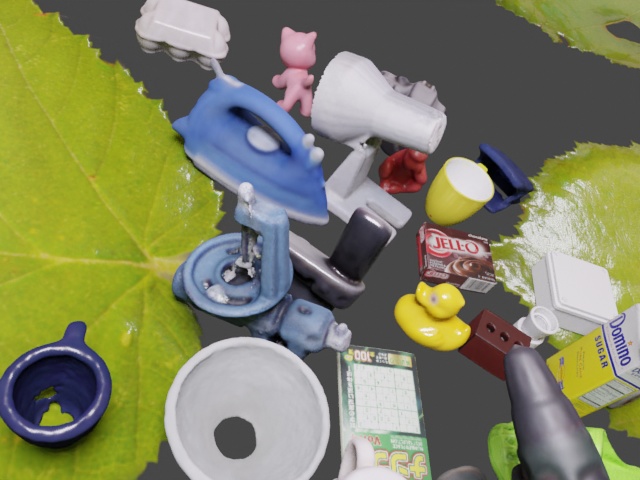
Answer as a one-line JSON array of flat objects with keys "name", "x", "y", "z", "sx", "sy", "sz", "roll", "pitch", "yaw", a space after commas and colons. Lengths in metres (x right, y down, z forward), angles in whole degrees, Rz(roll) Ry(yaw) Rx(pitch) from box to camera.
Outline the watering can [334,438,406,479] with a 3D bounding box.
[{"name": "watering can", "x": 0.051, "y": 0.264, "z": 0.506, "sx": 0.101, "sy": 0.194, "sz": 0.172, "roll": -14, "pitch": 60, "yaw": -31}]

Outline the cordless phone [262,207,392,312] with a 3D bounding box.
[{"name": "cordless phone", "x": 0.006, "y": 0.003, "z": 0.699, "sx": 0.147, "sy": 0.185, "sz": 0.094, "roll": 33, "pitch": 48, "yaw": 3}]

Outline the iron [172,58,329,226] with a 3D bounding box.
[{"name": "iron", "x": -0.073, "y": -0.136, "z": 0.803, "sx": 0.258, "sy": 0.141, "sz": 0.119, "roll": 34, "pitch": 48, "yaw": 5}]

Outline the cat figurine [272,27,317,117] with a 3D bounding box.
[{"name": "cat figurine", "x": -0.035, "y": -0.291, "z": 0.959, "sx": 0.067, "sy": 0.117, "sz": 0.127, "roll": 1, "pitch": 54, "yaw": -23}]

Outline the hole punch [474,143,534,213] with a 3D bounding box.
[{"name": "hole punch", "x": 0.315, "y": -0.117, "z": 0.994, "sx": 0.101, "sy": 0.091, "sz": 0.108, "roll": -21, "pitch": 64, "yaw": -35}]

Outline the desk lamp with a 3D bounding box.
[{"name": "desk lamp", "x": 0.074, "y": -0.132, "z": 0.816, "sx": 0.203, "sy": 0.213, "sz": 0.118, "roll": 37, "pitch": 48, "yaw": 7}]

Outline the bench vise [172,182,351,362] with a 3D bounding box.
[{"name": "bench vise", "x": -0.050, "y": 0.037, "z": 0.624, "sx": 0.207, "sy": 0.219, "sz": 0.121, "roll": 18, "pitch": 49, "yaw": -10}]

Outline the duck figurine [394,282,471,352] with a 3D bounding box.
[{"name": "duck figurine", "x": 0.160, "y": 0.095, "z": 0.761, "sx": 0.104, "sy": 0.086, "sz": 0.078, "roll": 32, "pitch": 48, "yaw": 3}]

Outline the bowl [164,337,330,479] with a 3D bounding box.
[{"name": "bowl", "x": -0.078, "y": 0.190, "z": 0.588, "sx": 0.168, "sy": 0.074, "sz": 0.167, "roll": 12, "pitch": 50, "yaw": -15}]

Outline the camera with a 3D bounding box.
[{"name": "camera", "x": 0.139, "y": -0.217, "z": 0.989, "sx": 0.143, "sy": 0.100, "sz": 0.137, "roll": 29, "pitch": 48, "yaw": 0}]

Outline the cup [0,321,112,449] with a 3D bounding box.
[{"name": "cup", "x": -0.243, "y": 0.144, "z": 0.537, "sx": 0.092, "sy": 0.095, "sz": 0.117, "roll": 12, "pitch": 50, "yaw": -15}]

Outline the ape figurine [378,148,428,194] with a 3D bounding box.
[{"name": "ape figurine", "x": 0.141, "y": -0.118, "z": 0.917, "sx": 0.078, "sy": 0.092, "sz": 0.076, "roll": 32, "pitch": 48, "yaw": 3}]

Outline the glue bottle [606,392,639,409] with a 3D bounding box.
[{"name": "glue bottle", "x": 0.461, "y": 0.175, "z": 0.773, "sx": 0.078, "sy": 0.173, "sz": 0.037, "roll": -12, "pitch": 59, "yaw": -31}]

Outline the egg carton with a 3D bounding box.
[{"name": "egg carton", "x": -0.225, "y": -0.345, "z": 0.949, "sx": 0.150, "sy": 0.069, "sz": 0.107, "roll": 12, "pitch": 50, "yaw": -15}]

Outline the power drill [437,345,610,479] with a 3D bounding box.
[{"name": "power drill", "x": 0.203, "y": 0.248, "z": 0.576, "sx": 0.076, "sy": 0.208, "sz": 0.229, "roll": -8, "pitch": 58, "yaw": -29}]
